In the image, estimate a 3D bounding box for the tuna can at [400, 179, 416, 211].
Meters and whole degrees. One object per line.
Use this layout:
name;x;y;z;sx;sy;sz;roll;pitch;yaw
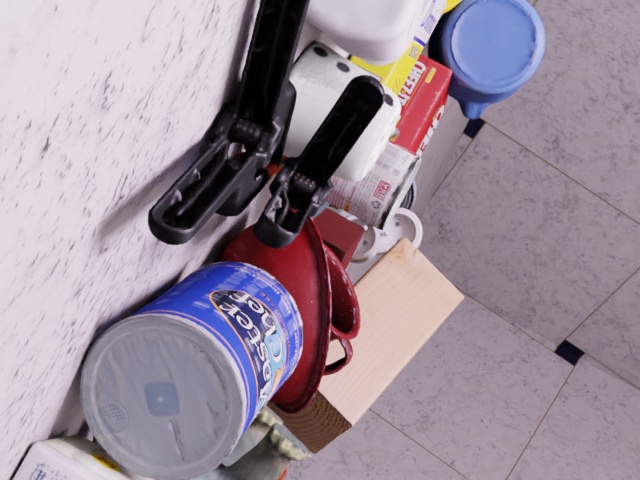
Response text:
tuna can;0.077;-0.061;1.332;0.086;0.086;0.033;-63;174;15

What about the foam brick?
foam brick;-0.007;0.001;0.998;0.051;0.078;0.053;-48;165;-55

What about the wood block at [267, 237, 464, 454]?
wood block;0.039;0.102;1.058;0.205;0.091;0.090;-43;177;-39

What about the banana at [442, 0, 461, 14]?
banana;0.134;-0.275;1.104;0.069;0.037;0.197;83;29;-43

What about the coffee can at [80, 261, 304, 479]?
coffee can;-0.077;0.078;0.685;0.103;0.103;0.140;-63;173;17

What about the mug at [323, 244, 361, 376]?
mug;-0.017;0.068;0.933;0.082;0.117;0.093;-26;-165;23

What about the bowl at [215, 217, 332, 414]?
bowl;-0.047;0.052;0.813;0.162;0.055;0.162;-179;-90;-67

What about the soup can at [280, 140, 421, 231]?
soup can;0.021;-0.060;0.845;0.068;0.102;0.068;-60;173;-12

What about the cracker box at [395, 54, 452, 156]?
cracker box;0.081;-0.115;1.196;0.164;0.072;0.213;-61;174;2

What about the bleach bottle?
bleach bottle;0.039;-0.159;0.716;0.251;0.068;0.102;18;89;-85

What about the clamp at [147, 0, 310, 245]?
clamp;-0.039;-0.072;0.627;0.164;0.036;0.210;-64;176;1

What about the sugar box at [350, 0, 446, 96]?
sugar box;0.055;-0.154;0.948;0.176;0.048;0.093;-59;172;-1

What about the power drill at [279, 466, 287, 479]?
power drill;-0.123;0.264;1.051;0.187;0.057;0.184;-33;171;-16

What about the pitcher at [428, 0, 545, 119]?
pitcher;0.192;-0.231;1.220;0.145;0.149;0.242;-35;-177;8

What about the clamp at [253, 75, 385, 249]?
clamp;-0.006;-0.044;0.696;0.120;0.039;0.171;-51;-175;-7

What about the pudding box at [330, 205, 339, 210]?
pudding box;0.026;-0.088;1.042;0.113;0.039;0.090;-63;173;0

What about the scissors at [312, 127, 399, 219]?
scissors;-0.002;-0.028;0.936;0.202;0.016;0.096;-45;171;15
